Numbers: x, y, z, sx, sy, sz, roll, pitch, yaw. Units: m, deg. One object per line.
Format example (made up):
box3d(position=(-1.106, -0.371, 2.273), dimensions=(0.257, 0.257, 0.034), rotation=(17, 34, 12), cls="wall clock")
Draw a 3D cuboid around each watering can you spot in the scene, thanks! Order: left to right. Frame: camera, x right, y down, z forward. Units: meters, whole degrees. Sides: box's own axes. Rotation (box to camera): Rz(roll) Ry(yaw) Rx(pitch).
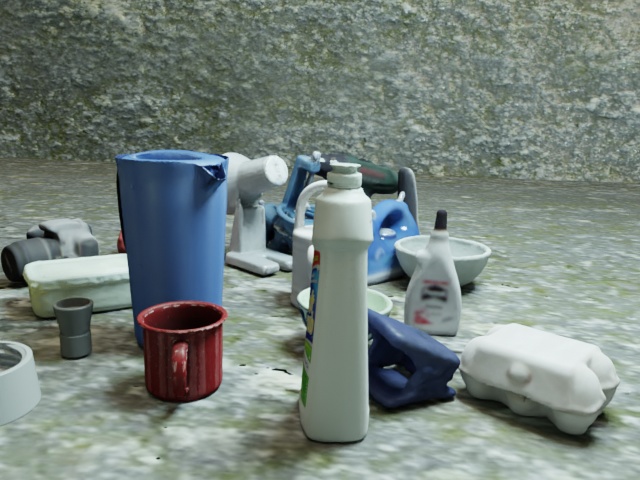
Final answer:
box3d(position=(0.006, 0.003, 0.888), dimensions=(0.101, 0.194, 0.172), rotation=(0, 13, -10), cls="watering can")

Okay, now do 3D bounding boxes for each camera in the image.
box3d(position=(-0.464, 0.015, 0.966), dimensions=(0.142, 0.101, 0.137), rotation=(12, 16, 36), cls="camera")

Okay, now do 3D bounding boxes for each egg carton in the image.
box3d(position=(0.226, 0.140, 0.601), dimensions=(0.149, 0.069, 0.107), rotation=(13, 17, 39), cls="egg carton")

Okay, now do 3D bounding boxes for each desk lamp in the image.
box3d(position=(-0.129, -0.060, 1.096), dimensions=(0.202, 0.213, 0.118), rotation=(14, 18, 43), cls="desk lamp")

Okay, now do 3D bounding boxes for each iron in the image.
box3d(position=(0.115, -0.009, 1.078), dimensions=(0.118, 0.141, 0.259), rotation=(8, 14, 25), cls="iron")

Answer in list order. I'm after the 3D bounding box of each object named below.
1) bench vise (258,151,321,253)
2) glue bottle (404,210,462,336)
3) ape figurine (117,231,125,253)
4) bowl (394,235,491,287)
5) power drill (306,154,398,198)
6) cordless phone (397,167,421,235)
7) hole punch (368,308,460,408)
box3d(position=(-0.060, -0.069, 1.135), dimensions=(0.206, 0.220, 0.122), rotation=(8, 14, 23), cls="bench vise")
box3d(position=(0.158, 0.044, 0.782), dimensions=(0.078, 0.173, 0.037), rotation=(3, 13, 3), cls="glue bottle")
box3d(position=(-0.361, -0.011, 1.119), dimensions=(0.075, 0.092, 0.078), rotation=(13, 17, 40), cls="ape figurine")
box3d(position=(0.213, 0.044, 1.010), dimensions=(0.167, 0.075, 0.167), rotation=(2, 13, 0), cls="bowl")
box3d(position=(0.065, -0.082, 1.239), dimensions=(0.230, 0.208, 0.075), rotation=(-4, 14, -26), cls="power drill")
box3d(position=(0.176, -0.070, 1.259), dimensions=(0.094, 0.185, 0.147), rotation=(-3, 14, -21), cls="cordless phone")
box3d(position=(0.091, 0.118, 0.627), dimensions=(0.101, 0.091, 0.108), rotation=(-4, 14, -24), cls="hole punch")
